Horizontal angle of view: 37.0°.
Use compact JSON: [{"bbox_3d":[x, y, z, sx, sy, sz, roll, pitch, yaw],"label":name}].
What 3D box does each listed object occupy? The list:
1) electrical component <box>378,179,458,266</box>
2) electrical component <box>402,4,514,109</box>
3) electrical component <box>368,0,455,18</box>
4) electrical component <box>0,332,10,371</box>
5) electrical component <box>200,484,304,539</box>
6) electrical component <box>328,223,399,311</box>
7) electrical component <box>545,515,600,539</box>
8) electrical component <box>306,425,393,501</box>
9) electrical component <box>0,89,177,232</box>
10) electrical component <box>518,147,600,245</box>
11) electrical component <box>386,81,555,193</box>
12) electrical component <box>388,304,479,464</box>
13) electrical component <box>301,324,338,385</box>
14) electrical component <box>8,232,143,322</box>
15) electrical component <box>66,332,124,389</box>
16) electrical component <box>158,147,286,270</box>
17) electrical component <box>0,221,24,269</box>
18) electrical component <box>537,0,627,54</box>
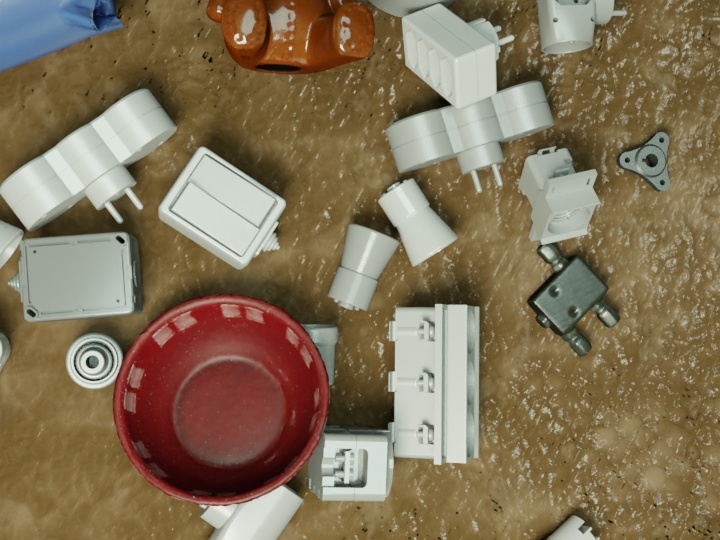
[{"bbox_3d":[0.045,-0.041,0.880,0.044,0.044,0.065,-32,88,-11],"label":"electrical component"},{"bbox_3d":[0.088,-0.180,0.871,0.076,0.083,0.047,-24,135,-17],"label":"electrical component"},{"bbox_3d":[0.047,-0.268,0.883,0.108,0.060,0.108,1,86,-11],"label":"electrical component"},{"bbox_3d":[-0.312,0.054,0.796,0.095,0.059,0.053,28,82,-8],"label":"electrical component"},{"bbox_3d":[-0.098,0.187,0.836,0.079,0.044,0.077,37,81,-6],"label":"electrical component"},{"bbox_3d":[0.000,0.000,0.869,0.044,0.044,0.065,21,87,-9],"label":"electrical component"},{"bbox_3d":[0.171,0.231,0.888,0.046,0.040,0.040,-40,94,-17],"label":"electrical component"},{"bbox_3d":[-0.007,0.148,0.833,0.056,0.089,0.050,3,86,-10],"label":"electrical component"},{"bbox_3d":[-0.198,-0.071,0.829,0.138,0.052,0.073,-37,93,-11],"label":"electrical component"},{"bbox_3d":[0.161,-0.062,0.887,0.042,0.081,0.063,-14,60,-12],"label":"electrical component"},{"bbox_3d":[0.097,-0.101,0.887,0.138,0.052,0.073,-18,90,-11],"label":"electrical component"},{"bbox_3d":[0.060,0.089,0.859,0.063,0.079,0.121,-1,86,19],"label":"electrical component"},{"bbox_3d":[-0.038,0.068,0.858,0.040,0.040,0.046,0,92,-11],"label":"electrical component"},{"bbox_3d":[-0.217,0.007,0.820,0.096,0.061,0.061,-4,87,-3],"label":"electrical component"},{"bbox_3d":[-0.201,0.069,0.815,0.043,0.062,0.043,1,87,-11],"label":"electrical component"},{"bbox_3d":[-0.102,-0.044,0.841,0.096,0.061,0.061,33,81,-7],"label":"electrical component"},{"bbox_3d":[-0.291,-0.027,0.813,0.055,0.045,0.045,36,81,-6],"label":"electrical component"},{"bbox_3d":[0.190,-0.228,0.917,0.079,0.043,0.077,-4,87,-12],"label":"electrical component"}]
